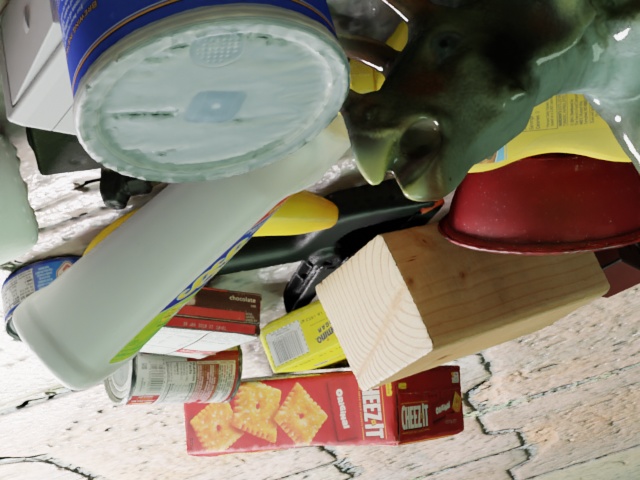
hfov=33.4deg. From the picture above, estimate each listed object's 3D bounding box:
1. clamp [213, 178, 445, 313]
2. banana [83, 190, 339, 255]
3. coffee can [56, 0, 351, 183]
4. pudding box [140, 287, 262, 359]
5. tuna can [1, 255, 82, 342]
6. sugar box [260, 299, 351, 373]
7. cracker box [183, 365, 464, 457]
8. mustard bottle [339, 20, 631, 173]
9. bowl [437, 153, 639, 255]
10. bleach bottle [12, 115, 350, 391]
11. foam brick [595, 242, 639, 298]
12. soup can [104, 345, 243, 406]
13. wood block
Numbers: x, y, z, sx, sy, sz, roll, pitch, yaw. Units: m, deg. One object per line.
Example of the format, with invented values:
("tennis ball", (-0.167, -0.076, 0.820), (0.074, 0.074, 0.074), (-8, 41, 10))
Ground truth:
("clamp", (-0.005, 0.001, 0.795), (0.210, 0.036, 0.164), (-29, 152, 35))
("banana", (-0.088, -0.003, 0.727), (0.198, 0.037, 0.069), (-22, 134, 5))
("coffee can", (-0.054, -0.108, 0.419), (0.102, 0.140, 0.103), (-12, 155, -6))
("pudding box", (-0.109, 0.062, 0.822), (0.089, 0.039, 0.114), (10, 160, -29))
("tuna can", (-0.190, 0.045, 0.785), (0.086, 0.034, 0.086), (-12, 155, -6))
("sugar box", (0.029, 0.080, 0.931), (0.093, 0.048, 0.176), (-26, 163, 21))
("cracker box", (0.006, 0.158, 0.991), (0.214, 0.072, 0.164), (-8, 172, 27))
("mustard bottle", (0.093, -0.085, 0.568), (0.192, 0.058, 0.096), (-4, 111, 7))
("bowl", (0.160, -0.039, 0.730), (0.162, 0.055, 0.162), (-6, -164, 1))
("bleach bottle", (-0.065, -0.017, 0.638), (0.251, 0.068, 0.102), (-41, 178, 15))
("foam brick", (0.252, 0.013, 0.947), (0.051, 0.053, 0.078), (-31, 151, 29))
("soup can", (-0.126, 0.106, 0.909), (0.102, 0.068, 0.069), (3, 149, -33))
("wood block", (0.114, 0.037, 0.820), (0.205, 0.090, 0.091), (-12, 161, -40))
